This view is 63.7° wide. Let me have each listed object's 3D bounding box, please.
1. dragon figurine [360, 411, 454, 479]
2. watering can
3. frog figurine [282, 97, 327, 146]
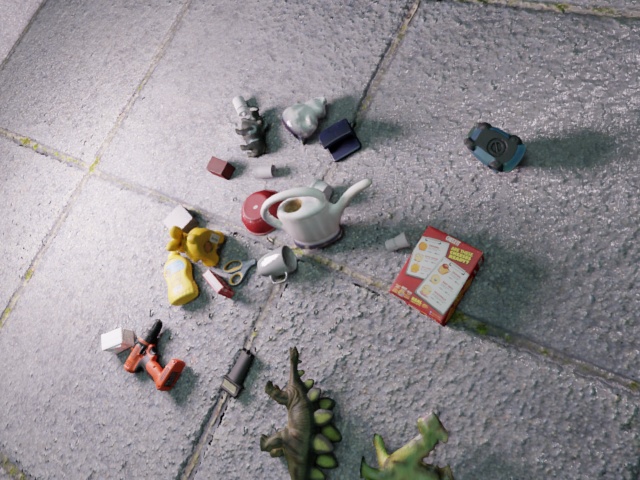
[{"bbox_3d":[0.207,0.600,1.190,0.243,0.121,0.413,7,81,16],"label":"dragon figurine"},{"bbox_3d":[0.004,-0.074,1.479,0.346,0.219,0.106,-9,49,18],"label":"watering can"},{"bbox_3d":[-0.043,-0.414,1.697,0.158,0.121,0.140,-45,40,14],"label":"frog figurine"}]
